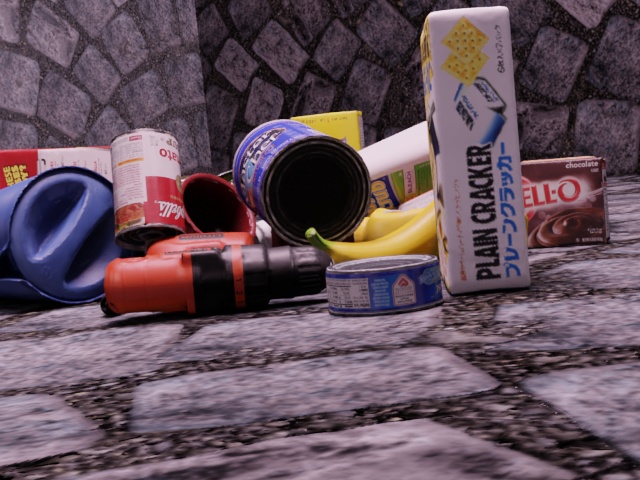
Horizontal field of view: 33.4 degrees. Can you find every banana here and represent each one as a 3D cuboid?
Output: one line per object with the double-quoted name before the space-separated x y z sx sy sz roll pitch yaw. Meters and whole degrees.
"banana" 0.077 -0.006 0.962 0.197 0.069 0.037 -22 33 -29

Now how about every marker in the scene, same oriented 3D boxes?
"marker" -0.181 0.051 0.950 0.020 0.020 0.121 -6 4 -6

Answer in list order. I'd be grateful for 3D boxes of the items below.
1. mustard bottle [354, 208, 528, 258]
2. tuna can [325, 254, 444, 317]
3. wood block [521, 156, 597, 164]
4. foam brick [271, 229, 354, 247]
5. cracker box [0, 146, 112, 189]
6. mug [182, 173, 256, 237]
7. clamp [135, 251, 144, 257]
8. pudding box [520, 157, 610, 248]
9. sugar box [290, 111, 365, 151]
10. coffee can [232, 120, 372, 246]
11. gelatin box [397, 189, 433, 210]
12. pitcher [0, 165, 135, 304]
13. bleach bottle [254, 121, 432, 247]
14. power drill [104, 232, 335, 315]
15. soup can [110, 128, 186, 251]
"mustard bottle" 0.107 -0.007 1.084 0.192 0.058 0.096 -3 -4 37
"tuna can" 0.047 0.033 0.786 0.086 0.034 0.086 -6 5 0
"wood block" 0.301 -0.058 1.344 0.091 0.090 0.206 -5 3 12
"foam brick" -0.007 0.001 1.099 0.078 0.051 0.053 -7 22 -13
"cracker box" -0.331 -0.031 1.322 0.072 0.164 0.213 -5 3 37
"mug" -0.134 -0.007 1.105 0.117 0.093 0.082 -18 -19 -50
"clamp" -0.244 0.001 1.208 0.172 0.039 0.120 -18 32 19
"pudding box" 0.246 -0.039 1.129 0.114 0.090 0.039 -4 3 21
"sugar box" 0.016 -0.078 1.411 0.093 0.176 0.048 -5 1 13
"coffee can" -0.020 -0.056 1.004 0.102 0.103 0.140 -7 13 -13
"gelatin box" 0.135 -0.024 1.151 0.073 0.030 0.089 24 -26 -23
"pitcher" -0.297 -0.001 1.112 0.149 0.145 0.243 23 -18 -35
"bleach bottle" 0.035 -0.043 1.182 0.250 0.102 0.068 -25 43 -22
"power drill" -0.086 0.025 0.921 0.184 0.057 0.188 -3 3 -5
"soup can" -0.167 -0.048 1.028 0.068 0.102 0.068 -6 -19 -2
